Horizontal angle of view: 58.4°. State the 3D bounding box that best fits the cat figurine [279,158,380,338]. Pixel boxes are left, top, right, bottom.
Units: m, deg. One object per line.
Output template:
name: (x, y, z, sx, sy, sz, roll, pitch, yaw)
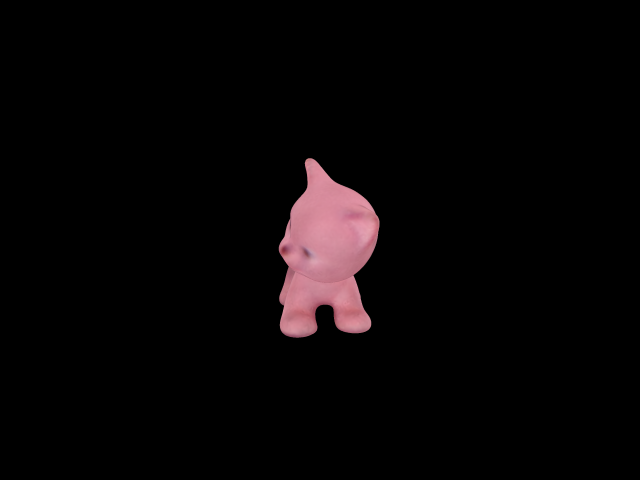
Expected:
cat figurine: (0.004, 0.001, 0.400, 0.067, 0.118, 0.127, -1, 11, -7)
